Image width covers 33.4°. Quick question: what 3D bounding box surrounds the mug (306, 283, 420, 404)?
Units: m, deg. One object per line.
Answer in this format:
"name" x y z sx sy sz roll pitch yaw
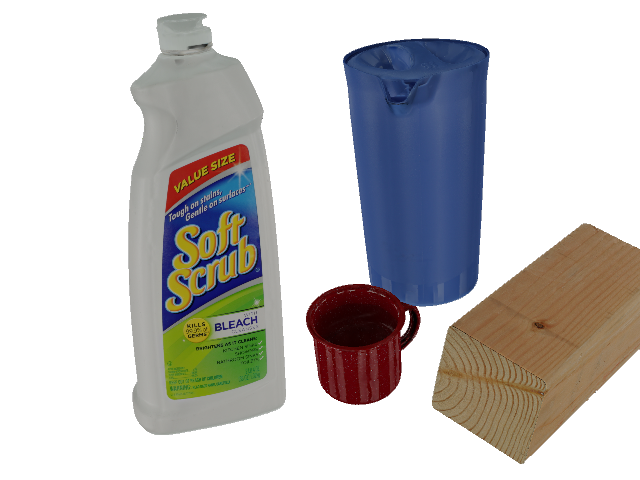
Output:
"mug" 0.046 0.097 1.023 0.117 0.081 0.093 -25 42 -23

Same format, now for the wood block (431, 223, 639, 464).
"wood block" 0.193 0.077 0.878 0.091 0.090 0.205 31 42 30

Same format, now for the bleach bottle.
"bleach bottle" -0.079 -0.010 0.655 0.102 0.251 0.068 -10 21 -14

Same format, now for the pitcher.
"pitcher" 0.098 -0.069 1.028 0.149 0.243 0.145 -16 27 -25
